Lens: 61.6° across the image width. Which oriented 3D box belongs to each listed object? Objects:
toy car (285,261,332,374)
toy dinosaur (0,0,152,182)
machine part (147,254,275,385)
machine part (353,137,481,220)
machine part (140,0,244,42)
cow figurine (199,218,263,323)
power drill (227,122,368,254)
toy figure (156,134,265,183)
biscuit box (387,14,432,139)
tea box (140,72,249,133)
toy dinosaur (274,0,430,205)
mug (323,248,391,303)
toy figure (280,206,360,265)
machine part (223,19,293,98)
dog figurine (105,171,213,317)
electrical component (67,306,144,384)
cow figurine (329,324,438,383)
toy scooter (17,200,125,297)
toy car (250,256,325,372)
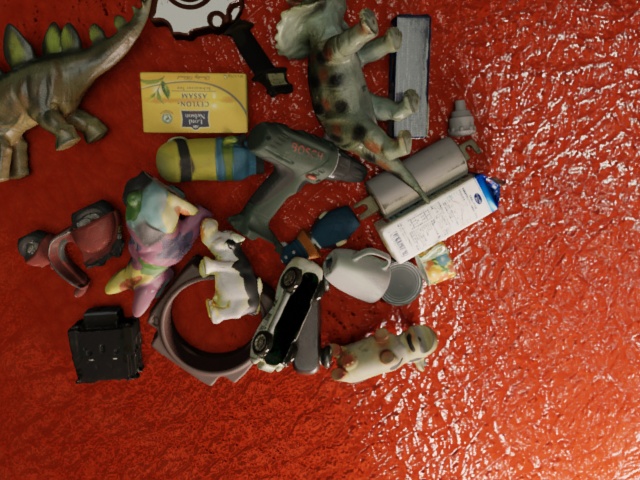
[{"bbox_3d":[-0.024,0.139,0.972,0.089,0.053,0.202,-2,79,6],"label":"toy car"},{"bbox_3d":[-0.436,-0.233,0.847,0.471,0.105,0.198,-27,103,2],"label":"toy dinosaur"},{"bbox_3d":[-0.186,0.140,0.960,0.201,0.087,0.201,39,97,-12],"label":"machine part"},{"bbox_3d":[0.168,-0.110,0.945,0.243,0.079,0.079,-30,103,2],"label":"machine part"},{"bbox_3d":[-0.209,-0.410,0.859,0.179,0.056,0.179,-1,101,-4],"label":"machine part"},{"bbox_3d":[-0.145,0.044,0.872,0.098,0.068,0.167,-7,91,-18],"label":"cow figurine"},{"bbox_3d":[-0.044,-0.081,0.905,0.232,0.086,0.207,26,106,-39],"label":"power drill"},{"bbox_3d":[-0.181,-0.136,0.900,0.180,0.089,0.082,0,96,-5],"label":"toy figure"},{"bbox_3d":[0.152,-0.276,0.918,0.063,0.059,0.202,0,102,-4],"label":"biscuit box"},{"bbox_3d":[-0.204,-0.226,0.891,0.170,0.068,0.098,-3,101,-6],"label":"tea box"},{"bbox_3d":[0.047,-0.233,0.867,0.192,0.131,0.404,-3,109,38],"label":"toy dinosaur"},{"bbox_3d":[0.066,0.052,0.946,0.107,0.081,0.109,20,138,-24],"label":"mug"},{"bbox_3d":[-0.002,-0.002,0.961,0.154,0.064,0.057,-33,142,7],"label":"toy figure"},{"bbox_3d":[-0.100,-0.298,0.889,0.039,0.084,0.139,-32,95,37],"label":"machine part"},{"bbox_3d":[-0.284,0.014,0.881,0.109,0.191,0.219,31,90,16],"label":"dog figurine"},{"bbox_3d":[-0.384,0.186,0.965,0.115,0.058,0.134,-5,103,-6],"label":"electrical component"},{"bbox_3d":[0.124,0.211,0.994,0.195,0.127,0.085,-22,63,14],"label":"cow figurine"},{"bbox_3d":[-0.408,0.021,0.920,0.184,0.075,0.135,-26,102,3],"label":"toy scooter"},{"bbox_3d":[-0.055,0.127,0.912,0.073,0.056,0.201,30,81,-39],"label":"toy car"}]
